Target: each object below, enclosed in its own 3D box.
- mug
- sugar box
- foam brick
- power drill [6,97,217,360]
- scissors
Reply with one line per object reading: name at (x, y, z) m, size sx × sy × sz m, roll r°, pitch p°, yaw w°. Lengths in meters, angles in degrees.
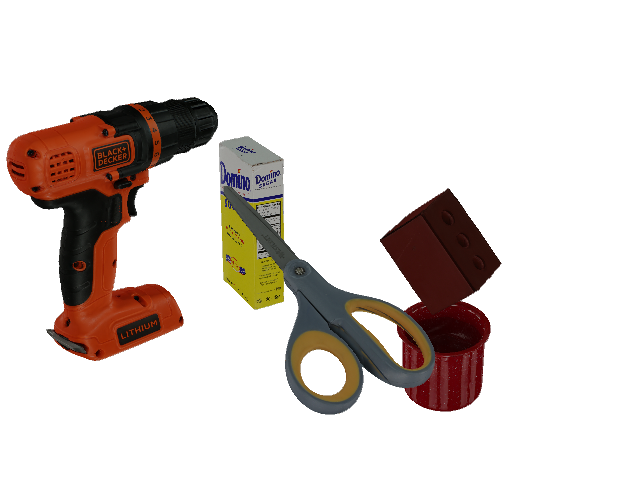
mug at (0.131, 0.113, 1.092) m, size 0.093 × 0.081 × 0.117 m, roll 19°, pitch 39°, yaw 30°
sugar box at (-0.079, -0.020, 1.212) m, size 0.048 × 0.176 × 0.093 m, roll -15°, pitch 27°, yaw -25°
foam brick at (0.097, 0.010, 0.859) m, size 0.051 × 0.078 × 0.052 m, roll -33°, pitch 4°, yaw 40°
power drill at (-0.152, -0.013, 0.838) m, size 0.184 × 0.188 × 0.057 m, roll -21°, pitch 28°, yaw -41°
scissors at (-0.021, 0.037, 0.661) m, size 0.202 × 0.016 × 0.096 m, roll 33°, pitch 55°, yaw 27°
